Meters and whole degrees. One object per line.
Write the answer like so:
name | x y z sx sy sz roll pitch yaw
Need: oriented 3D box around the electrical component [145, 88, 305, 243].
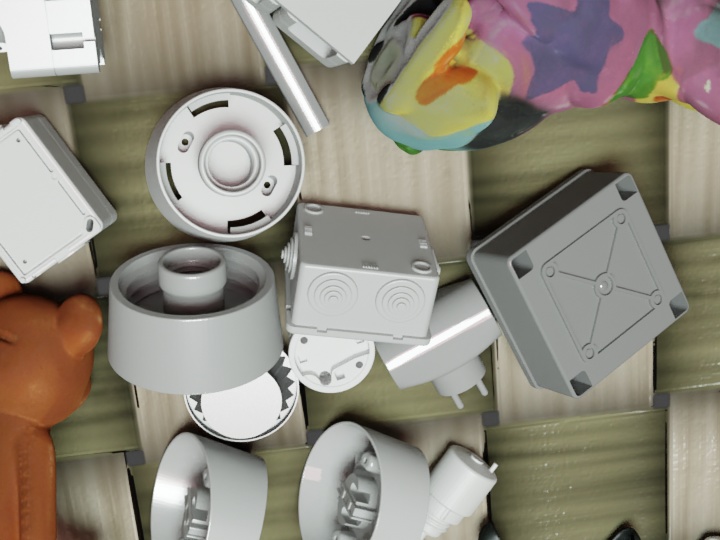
electrical component | -0.083 -0.065 0.671 0.099 0.064 0.099 -1 95 -13

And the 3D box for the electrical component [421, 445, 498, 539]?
electrical component | 0.062 0.159 0.755 0.040 0.040 0.078 32 101 -14

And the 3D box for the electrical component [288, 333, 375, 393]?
electrical component | -0.020 0.046 0.707 0.055 0.047 0.055 -2 107 -6

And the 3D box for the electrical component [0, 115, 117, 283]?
electrical component | -0.202 -0.050 0.654 0.062 0.061 0.096 -35 100 5

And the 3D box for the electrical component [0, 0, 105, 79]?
electrical component | -0.176 -0.155 0.595 0.056 0.050 0.089 -5 109 -7

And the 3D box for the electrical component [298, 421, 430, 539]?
electrical component | 0.003 0.155 0.720 0.064 0.099 0.099 17 104 -18

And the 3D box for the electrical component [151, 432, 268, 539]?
electrical component | -0.101 0.161 0.710 0.064 0.099 0.099 16 105 -17

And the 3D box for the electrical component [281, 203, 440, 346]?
electrical component | 0.000 0.000 0.670 0.100 0.099 0.048 6 119 -8

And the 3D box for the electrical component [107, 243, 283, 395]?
electrical component | -0.101 0.021 0.654 0.108 0.108 0.060 -1 118 -6

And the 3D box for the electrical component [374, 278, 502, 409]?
electrical component | 0.059 0.057 0.722 0.077 0.043 0.079 -29 109 3

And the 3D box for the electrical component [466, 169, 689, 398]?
electrical component | 0.140 0.007 0.691 0.109 0.056 0.108 -35 109 -18

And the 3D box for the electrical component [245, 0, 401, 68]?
electrical component | -0.042 -0.198 0.617 0.150 0.062 0.089 37 87 -15

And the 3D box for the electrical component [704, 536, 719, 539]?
electrical component | 0.283 0.218 0.800 0.061 0.035 0.035 9 106 -11
